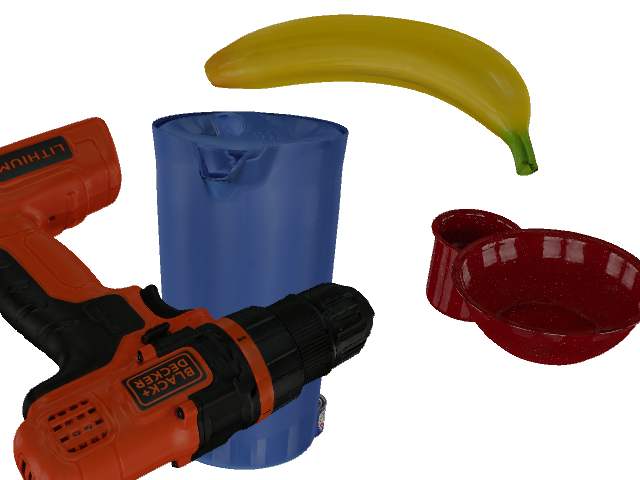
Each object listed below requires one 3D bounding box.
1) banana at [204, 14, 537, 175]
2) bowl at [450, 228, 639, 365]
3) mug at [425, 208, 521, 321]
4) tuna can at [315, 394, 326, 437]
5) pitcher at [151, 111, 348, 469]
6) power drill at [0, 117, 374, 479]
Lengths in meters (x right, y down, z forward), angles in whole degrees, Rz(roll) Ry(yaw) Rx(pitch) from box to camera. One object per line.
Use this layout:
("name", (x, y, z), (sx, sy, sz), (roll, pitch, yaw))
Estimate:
("banana", (0.034, -0.095, 0.593), (0.198, 0.069, 0.037), (17, -31, 17))
("bowl", (0.183, 0.051, 0.852), (0.162, 0.055, 0.162), (0, 30, 0))
("mug", (0.145, 0.020, 1.059), (0.093, 0.081, 0.117), (-6, 33, -21))
("tuna can", (-0.037, 0.184, 1.141), (0.086, 0.034, 0.086), (5, 12, -1))
("pitcher", (-0.050, 0.029, 0.765), (0.149, 0.243, 0.145), (-8, 19, -34))
("power drill", (-0.090, 0.021, 0.521), (0.184, 0.057, 0.188), (-24, 56, -31))
